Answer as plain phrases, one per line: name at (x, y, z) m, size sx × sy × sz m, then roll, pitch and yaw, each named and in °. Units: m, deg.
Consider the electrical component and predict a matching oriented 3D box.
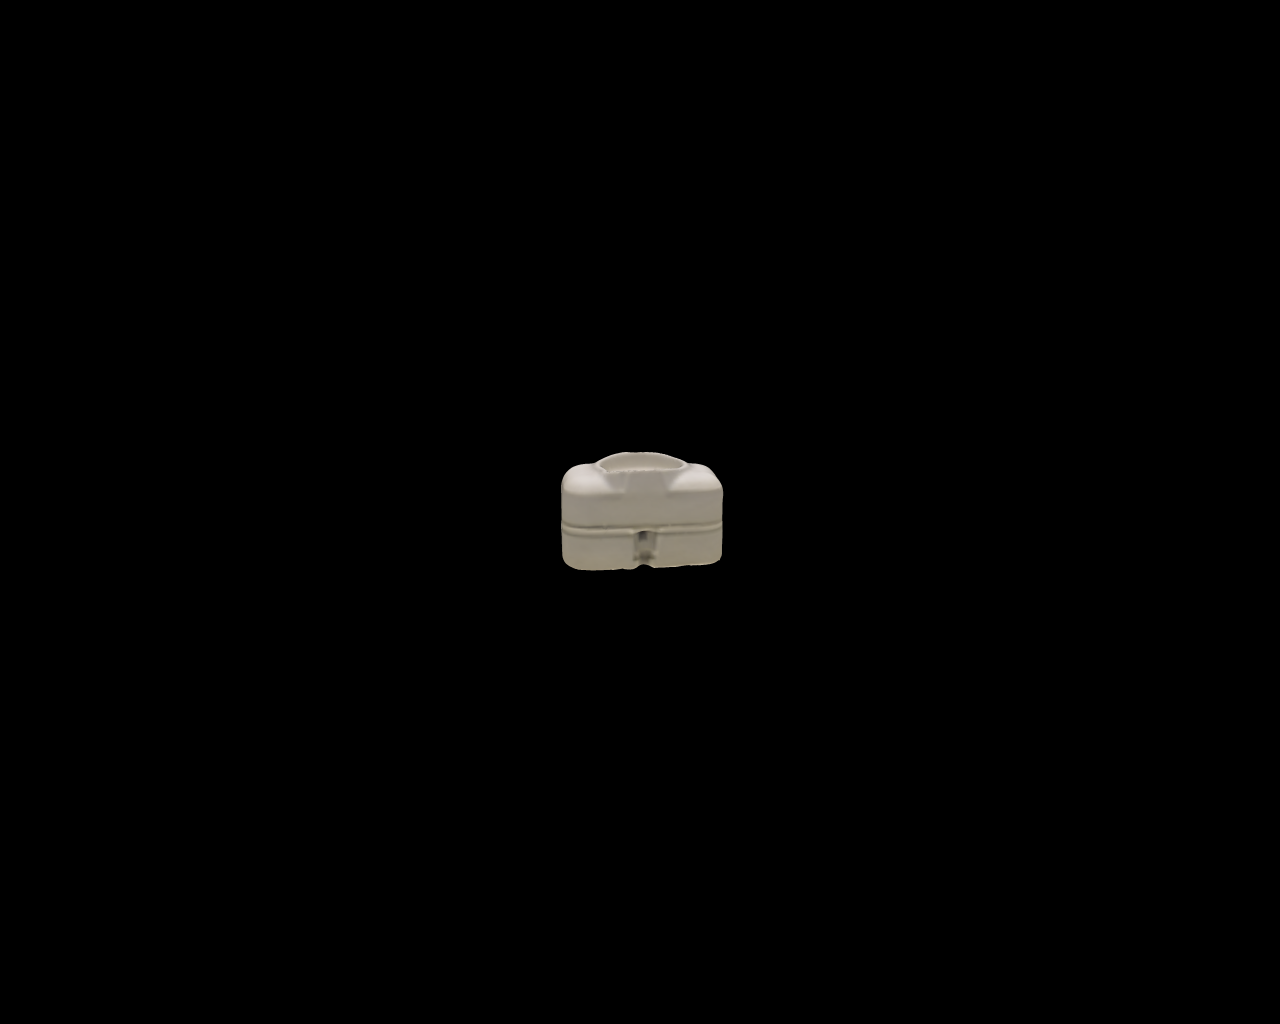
electrical component at (0.001, -0.003, 0.650) m, size 0.095 × 0.059 × 0.054 m, roll -1°, pitch 16°, yaw -5°
